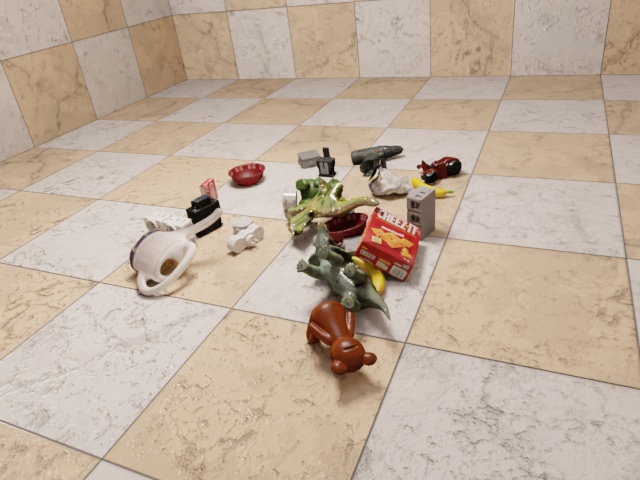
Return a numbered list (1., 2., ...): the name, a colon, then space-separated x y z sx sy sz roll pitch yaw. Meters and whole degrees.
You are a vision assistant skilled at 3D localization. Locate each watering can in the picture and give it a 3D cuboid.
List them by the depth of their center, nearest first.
1. watering can: -0.467 0.020 1.635 0.225 0.102 0.353 16 61 36

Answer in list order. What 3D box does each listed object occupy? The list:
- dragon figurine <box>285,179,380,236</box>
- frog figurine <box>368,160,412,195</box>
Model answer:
1. dragon figurine: 0.005 -0.086 1.716 0.245 0.120 0.412 -41 24 -15
2. frog figurine: 0.269 -0.211 1.958 0.159 0.121 0.140 30 22 -7
